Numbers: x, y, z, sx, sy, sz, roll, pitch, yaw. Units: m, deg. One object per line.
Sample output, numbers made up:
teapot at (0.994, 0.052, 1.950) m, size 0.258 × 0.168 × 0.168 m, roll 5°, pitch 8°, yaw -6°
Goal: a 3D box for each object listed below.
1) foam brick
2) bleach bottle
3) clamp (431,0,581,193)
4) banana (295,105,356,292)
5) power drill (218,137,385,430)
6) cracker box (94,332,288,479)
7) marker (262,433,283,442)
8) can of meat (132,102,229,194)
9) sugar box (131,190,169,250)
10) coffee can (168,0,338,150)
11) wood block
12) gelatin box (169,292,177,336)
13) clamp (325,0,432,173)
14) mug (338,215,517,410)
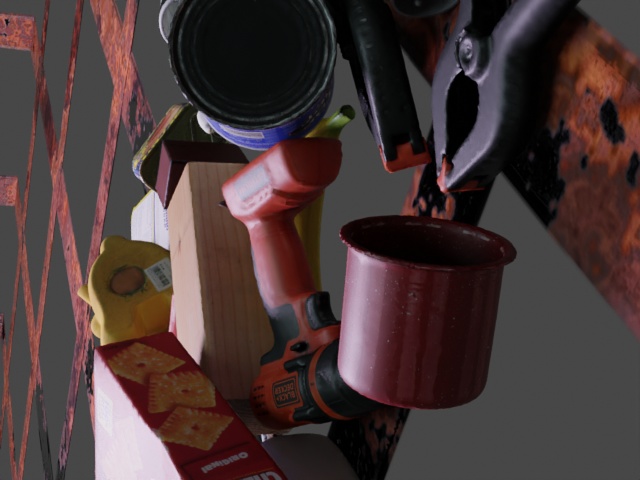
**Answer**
foam brick at (-0.112, -0.061, 1.018) m, size 0.053 × 0.078 × 0.051 m, roll -121°, pitch 38°, yaw -57°
bleach bottle at (-0.025, 0.269, 0.785) m, size 0.103 × 0.068 × 0.251 m, roll -124°, pitch 39°, yaw -53°
clamp at (0.089, -0.109, 0.559) m, size 0.120 × 0.039 × 0.172 m, roll -111°, pitch 31°, yaw -47°
banana at (-0.011, -0.006, 0.807) m, size 0.070 × 0.037 × 0.198 m, roll -152°, pitch 66°, yaw -67°
power drill at (-0.004, 0.030, 0.719) m, size 0.185 × 0.057 × 0.187 m, roll -27°, pitch 69°, yaw 54°
cracker box at (-0.095, 0.188, 0.749) m, size 0.214 × 0.072 × 0.164 m, roll 42°, pitch 134°, yaw 51°
marker at (-0.040, 0.164, 0.887) m, size 0.020 × 0.020 × 0.121 m, roll 126°, pitch 141°, yaw -55°
can of meat at (-0.144, -0.093, 1.089) m, size 0.102 × 0.057 × 0.084 m, roll -53°, pitch 19°, yaw -4°
sugar box at (-0.174, -0.013, 1.216) m, size 0.176 × 0.048 × 0.093 m, roll 155°, pitch 115°, yaw -62°
coffee can at (-0.041, -0.116, 0.707) m, size 0.140 × 0.103 × 0.103 m, roll -56°, pitch -31°, yaw -90°
wood block at (-0.067, 0.048, 0.872) m, size 0.091 × 0.090 × 0.206 m, roll 125°, pitch 141°, yaw -56°
gelatin box at (-0.117, 0.076, 1.021) m, size 0.089 × 0.030 × 0.073 m, roll -41°, pitch -39°, yaw -69°
clamp at (0.028, -0.134, 0.691) m, size 0.164 × 0.036 × 0.210 m, roll 79°, pitch 176°, yaw -73°
mug at (0.049, 0.034, 0.579) m, size 0.117 × 0.093 × 0.081 m, roll -139°, pitch 51°, yaw -63°
